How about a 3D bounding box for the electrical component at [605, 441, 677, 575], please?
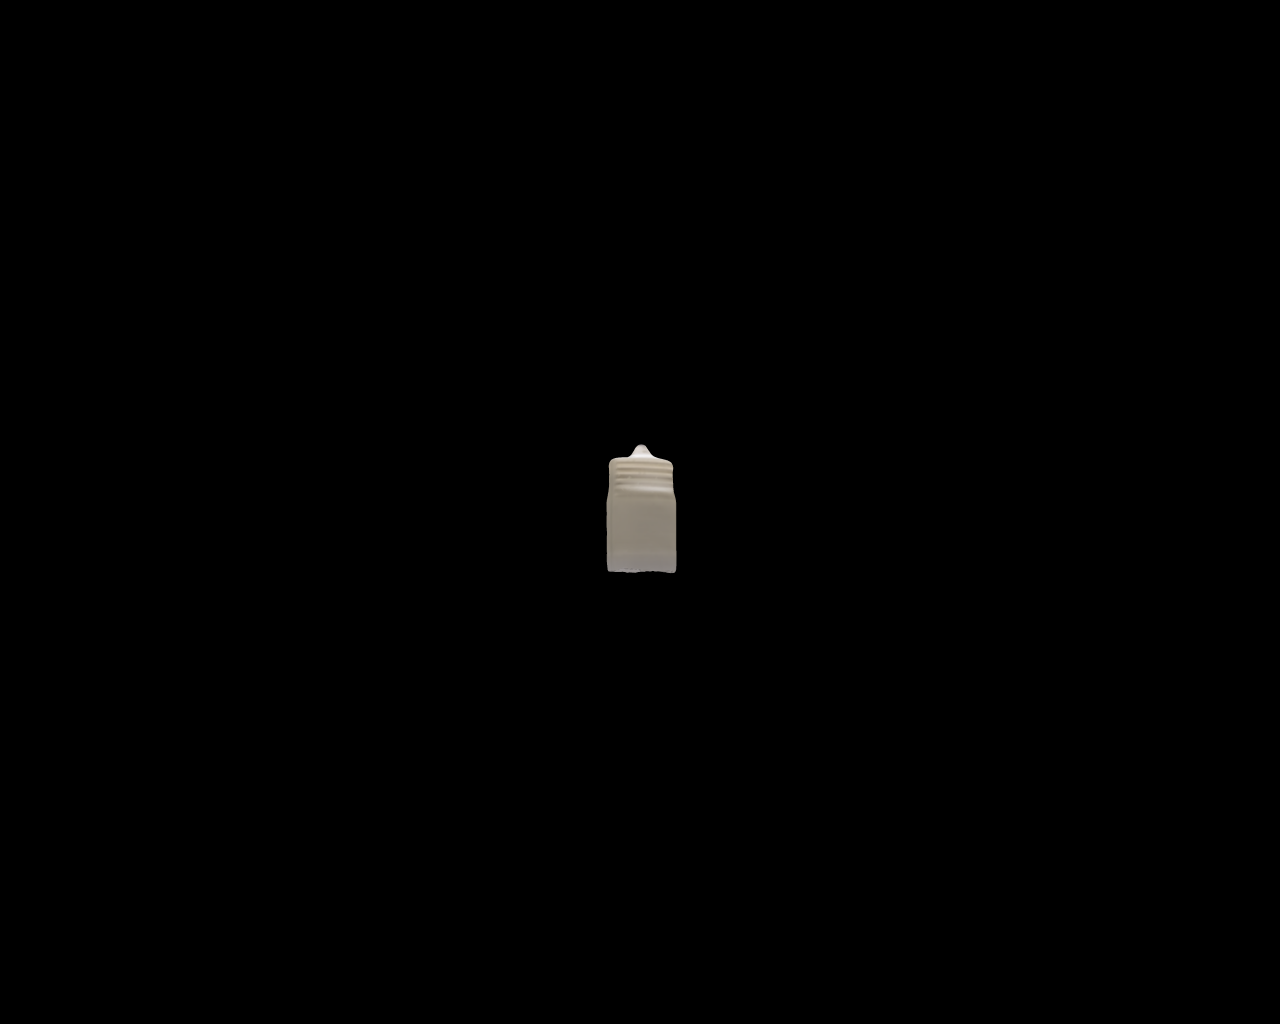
[{"bbox_3d":[0.001,-0.003,0.650,0.043,0.081,0.043,0,-5,0],"label":"electrical component"}]
